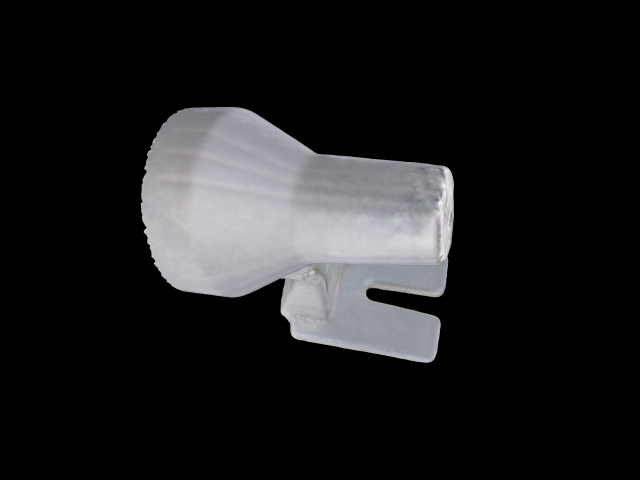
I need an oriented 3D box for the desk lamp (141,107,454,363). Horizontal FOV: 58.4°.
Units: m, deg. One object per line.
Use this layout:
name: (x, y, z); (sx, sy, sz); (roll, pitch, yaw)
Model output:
desk lamp: (0.004, 0.001, 0.400); (0.203, 0.213, 0.118); (10, 70, 4)
